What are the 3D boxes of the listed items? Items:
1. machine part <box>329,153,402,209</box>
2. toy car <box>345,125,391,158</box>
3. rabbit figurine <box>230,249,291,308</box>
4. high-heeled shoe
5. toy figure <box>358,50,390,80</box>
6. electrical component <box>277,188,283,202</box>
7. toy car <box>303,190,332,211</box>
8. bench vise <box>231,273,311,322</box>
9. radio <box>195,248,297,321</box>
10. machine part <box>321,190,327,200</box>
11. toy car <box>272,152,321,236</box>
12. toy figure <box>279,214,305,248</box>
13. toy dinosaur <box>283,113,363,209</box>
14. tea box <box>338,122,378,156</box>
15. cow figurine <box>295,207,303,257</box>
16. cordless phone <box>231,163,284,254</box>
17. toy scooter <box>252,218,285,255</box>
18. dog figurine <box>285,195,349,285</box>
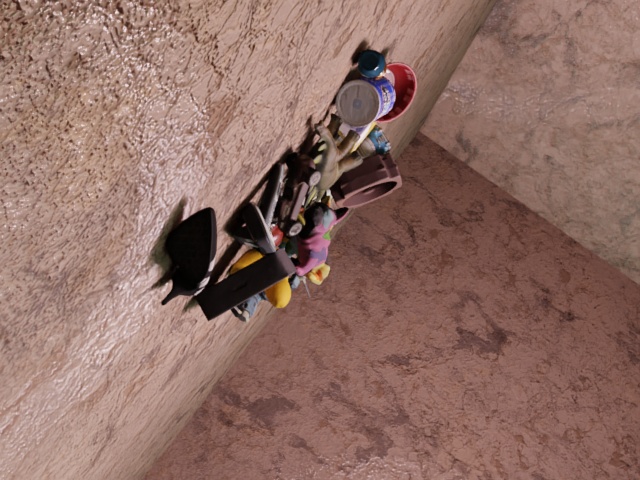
[{"bbox_3d":[0.129,-0.167,1.551,0.201,0.087,0.201,-21,169,8],"label":"machine part"},{"bbox_3d":[0.118,-0.257,1.545,0.162,0.109,0.103,-16,-161,47],"label":"toy car"},{"bbox_3d":[-0.147,0.112,1.456,0.162,0.173,0.121,-41,163,-46],"label":"rabbit figurine"},{"bbox_3d":[-0.203,0.018,0.924,0.248,0.086,0.145,-53,180,33],"label":"high-heeled shoe"},{"bbox_3d":[0.115,-0.381,1.167,0.058,0.064,0.154,-12,-171,14],"label":"toy figure"},{"bbox_3d":[-0.082,-0.085,1.292,0.021,0.093,0.063,-10,-160,18],"label":"electrical component"},{"bbox_3d":[-0.006,-0.126,1.751,0.202,0.056,0.073,-48,172,-39],"label":"toy car"},{"bbox_3d":[-0.156,0.146,1.600,0.241,0.128,0.224,-15,-161,22],"label":"bench vise"},{"bbox_3d":[-0.172,0.103,1.286,0.230,0.073,0.131,-28,178,6],"label":"radio"},{"bbox_3d":[0.010,-0.130,1.601,0.039,0.138,0.084,-10,-177,5],"label":"machine part"},{"bbox_3d":[-0.062,-0.098,1.190,0.053,0.089,0.202,-13,137,-44],"label":"toy car"},{"bbox_3d":[-0.088,-0.027,1.507,0.082,0.089,0.180,-59,175,-26],"label":"toy figure"},{"bbox_3d":[0.003,-0.175,1.340,0.198,0.105,0.471,-44,167,-6],"label":"toy dinosaur"},{"bbox_3d":[0.110,-0.321,1.449,0.169,0.068,0.098,-53,176,-19],"label":"tea box"},{"bbox_3d":[-0.037,-0.004,1.595,0.127,0.085,0.195,-63,-144,21],"label":"cow figurine"},{"bbox_3d":[-0.115,-0.070,1.161,0.146,0.089,0.184,86,22,-80],"label":"cordless phone"},{"bbox_3d":[-0.113,-0.032,1.346,0.135,0.075,0.184,-53,176,4],"label":"toy scooter"},{"bbox_3d":[-0.003,-0.004,1.413,0.219,0.109,0.191,-54,143,4],"label":"dog figurine"}]
